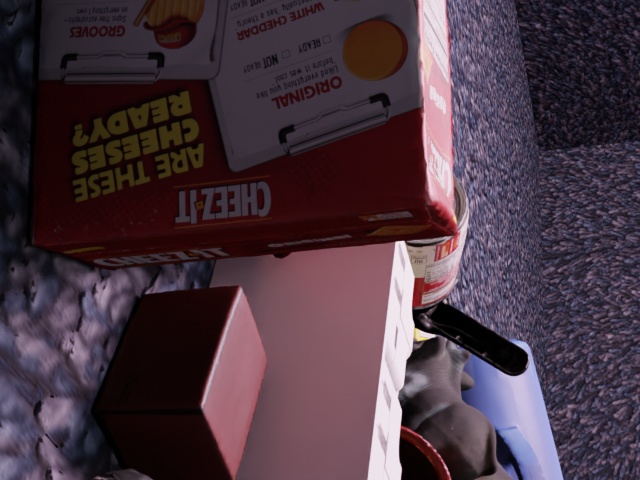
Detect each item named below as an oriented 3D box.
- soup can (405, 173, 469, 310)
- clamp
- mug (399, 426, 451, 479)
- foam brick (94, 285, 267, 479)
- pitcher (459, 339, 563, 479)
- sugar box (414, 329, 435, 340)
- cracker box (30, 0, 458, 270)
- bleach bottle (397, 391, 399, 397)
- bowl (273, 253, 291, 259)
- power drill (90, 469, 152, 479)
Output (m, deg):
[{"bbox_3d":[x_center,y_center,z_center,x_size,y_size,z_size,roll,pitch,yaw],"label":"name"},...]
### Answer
[{"bbox_3d":[0.068,-0.002,0.760,0.102,0.068,0.068,87,6,-62],"label":"soup can"},{"bbox_3d":[0.088,0.050,0.886,0.039,0.172,0.120,-48,127,-18],"label":"clamp"},{"bbox_3d":[0.033,0.178,0.693,0.081,0.093,0.117,72,42,-78],"label":"mug"},{"bbox_3d":[-0.062,0.067,0.494,0.078,0.053,0.051,-75,155,-48],"label":"foam brick"},{"bbox_3d":[0.157,0.213,0.936,0.144,0.149,0.243,4,74,-55],"label":"pitcher"},{"bbox_3d":[0.077,0.016,1.018,0.093,0.048,0.176,32,51,-71],"label":"sugar box"},{"bbox_3d":[-0.031,-0.102,0.448,0.072,0.164,0.214,30,56,-68],"label":"cracker box"},{"bbox_3d":[-0.005,0.001,0.703,0.102,0.068,0.251,-71,150,-55],"label":"bleach bottle"},{"bbox_3d":[-0.038,-0.072,0.545,0.162,0.055,0.162,-176,-90,-77],"label":"bowl"},{"bbox_3d":[-0.013,0.184,0.431,0.184,0.057,0.188,49,-3,-42],"label":"power drill"}]
